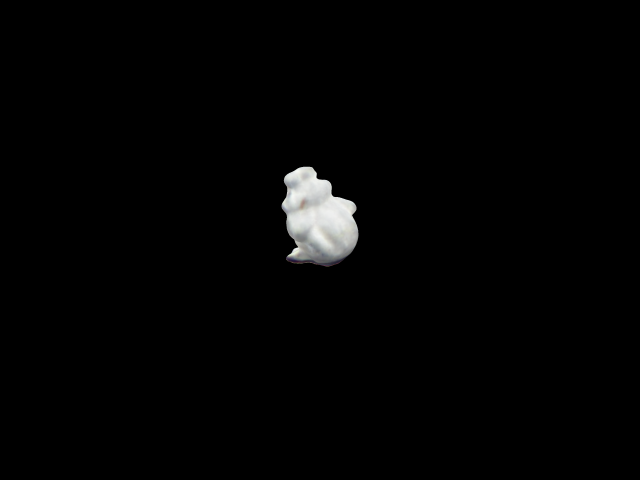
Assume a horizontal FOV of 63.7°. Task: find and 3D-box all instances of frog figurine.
[{"bbox_3d":[0.003,-0.043,0.850,0.138,0.156,0.124,-17,31,-32],"label":"frog figurine"}]
